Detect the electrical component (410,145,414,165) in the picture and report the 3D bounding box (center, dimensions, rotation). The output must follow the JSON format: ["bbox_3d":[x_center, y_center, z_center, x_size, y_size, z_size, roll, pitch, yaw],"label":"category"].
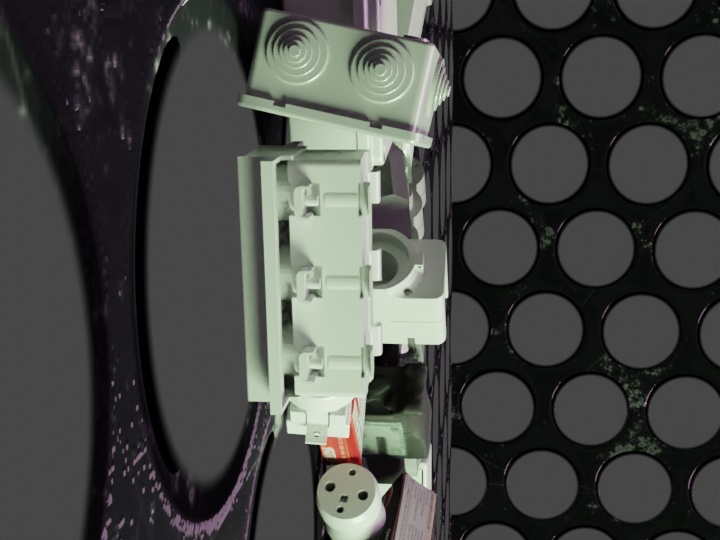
[{"bbox_3d":[0.018,-0.105,0.886,0.055,0.055,0.047,-50,144,-78],"label":"electrical component"}]

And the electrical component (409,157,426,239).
[{"bbox_3d":[0.031,-0.060,0.992,0.073,0.052,0.138,82,11,-47],"label":"electrical component"}]

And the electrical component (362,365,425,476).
[{"bbox_3d":[0.025,0.130,0.945,0.113,0.057,0.078,-46,137,-79],"label":"electrical component"}]

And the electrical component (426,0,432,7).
[{"bbox_3d":[0.041,-0.274,1.030,0.066,0.055,0.048,-81,169,-48],"label":"electrical component"}]

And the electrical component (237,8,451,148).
[{"bbox_3d":[-0.005,-0.094,0.536,0.100,0.100,0.048,-36,139,-81],"label":"electrical component"}]

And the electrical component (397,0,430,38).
[{"bbox_3d":[0.017,-0.193,0.859,0.061,0.061,0.096,62,38,-75],"label":"electrical component"}]

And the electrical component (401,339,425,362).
[{"bbox_3d":[0.039,0.036,1.076,0.099,0.048,0.099,76,16,-63],"label":"electrical component"}]

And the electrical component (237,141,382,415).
[{"bbox_3d":[-0.023,0.001,0.535,0.078,0.063,0.121,-61,151,-75],"label":"electrical component"}]

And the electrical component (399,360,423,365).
[{"bbox_3d":[0.035,0.125,1.046,0.080,0.051,0.080,1,90,-83],"label":"electrical component"}]

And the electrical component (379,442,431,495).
[{"bbox_3d":[0.035,0.213,1.009,0.061,0.062,0.096,-61,151,-75],"label":"electrical component"}]

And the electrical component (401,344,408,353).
[{"bbox_3d":[0.020,0.044,0.947,0.045,0.045,0.055,-35,125,-81],"label":"electrical component"}]

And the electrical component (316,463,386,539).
[{"bbox_3d":[-0.006,0.165,0.755,0.055,0.045,0.045,79,14,-57],"label":"electrical component"}]

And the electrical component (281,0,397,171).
[{"bbox_3d":[-0.010,-0.125,0.652,0.108,0.056,0.108,-71,161,-67],"label":"electrical component"}]

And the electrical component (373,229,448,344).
[{"bbox_3d":[0.010,0.011,0.692,0.055,0.089,0.050,82,11,-49],"label":"electrical component"}]

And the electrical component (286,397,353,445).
[{"bbox_3d":[-0.023,0.065,0.621,0.055,0.048,0.066,93,2,-62],"label":"electrical component"}]
